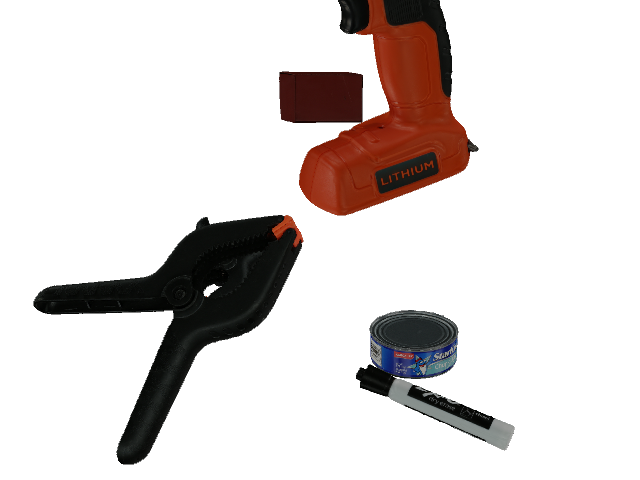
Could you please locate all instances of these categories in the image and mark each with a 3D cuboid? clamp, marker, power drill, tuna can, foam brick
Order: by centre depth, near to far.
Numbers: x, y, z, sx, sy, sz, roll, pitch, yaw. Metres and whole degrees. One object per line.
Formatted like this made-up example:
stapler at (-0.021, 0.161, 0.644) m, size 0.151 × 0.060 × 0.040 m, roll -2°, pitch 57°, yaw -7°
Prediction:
power drill at (0.020, -0.111, 0.596) m, size 0.184 × 0.188 × 0.057 m, roll -19°, pitch 36°, yaw -22°
marker at (0.082, 0.120, 0.779) m, size 0.121 × 0.020 × 0.020 m, roll 22°, pitch 7°, yaw 17°
clamp at (-0.110, 0.044, 0.806) m, size 0.165 × 0.210 × 0.036 m, roll 45°, pitch -8°, yaw 28°
tuna can at (0.091, 0.101, 1.038) m, size 0.086 × 0.034 × 0.086 m, roll -1°, pitch 21°, yaw 0°
foam brick at (0.000, -0.151, 1.124) m, size 0.078 × 0.051 × 0.053 m, roll -3°, pitch 12°, yaw -19°
clamp at (-0.102, 0.032, 1.254) m, size 0.120 × 0.039 × 0.171 m, roll -2°, pitch 41°, yaw 10°
